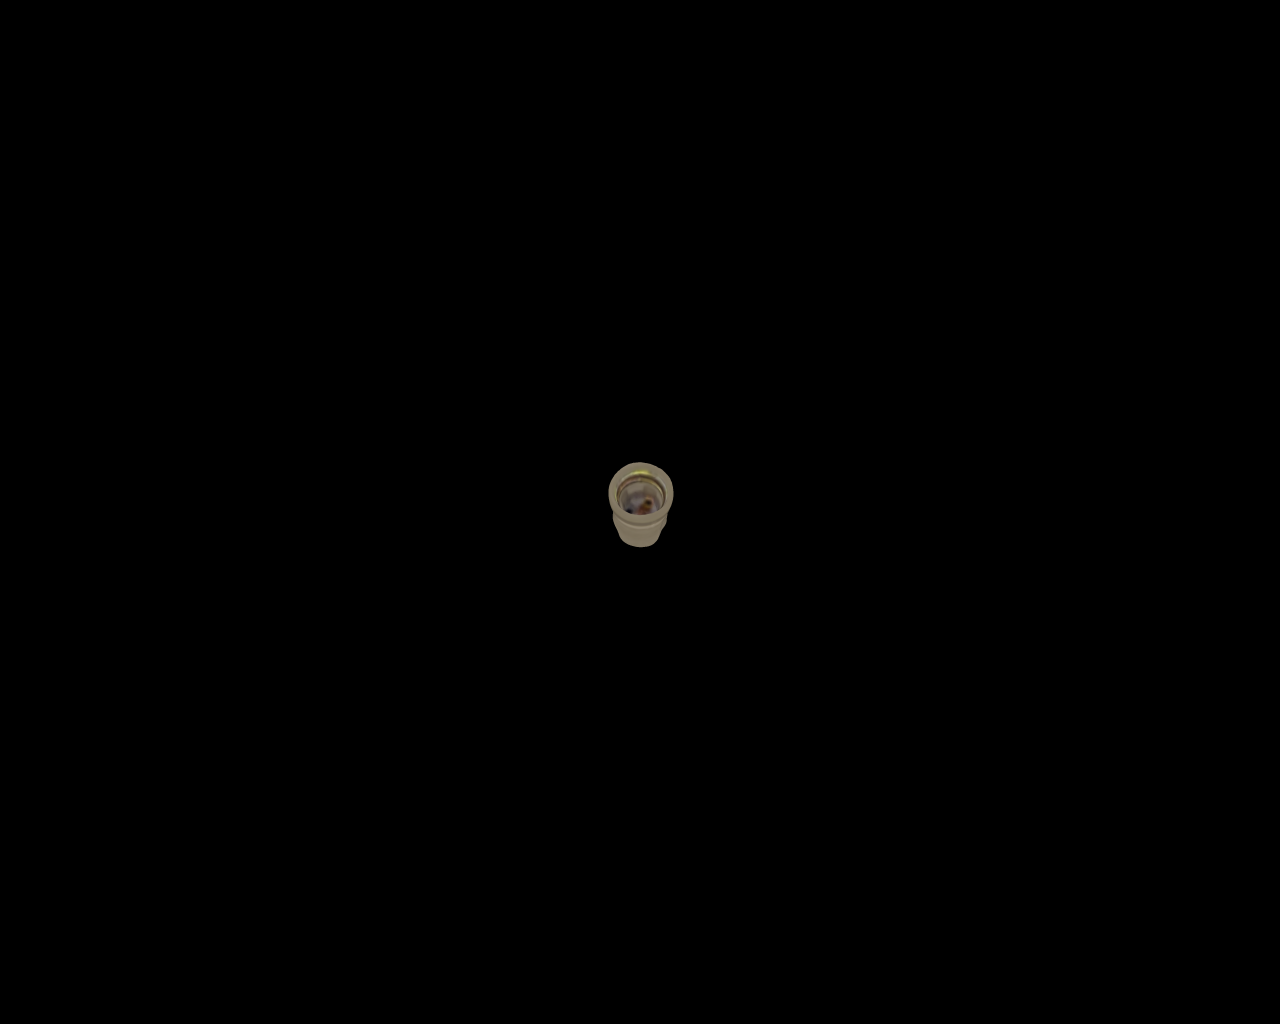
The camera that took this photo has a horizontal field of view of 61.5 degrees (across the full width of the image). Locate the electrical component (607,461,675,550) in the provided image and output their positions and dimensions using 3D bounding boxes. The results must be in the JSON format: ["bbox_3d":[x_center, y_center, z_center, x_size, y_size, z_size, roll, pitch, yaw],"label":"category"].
[{"bbox_3d":[0.001,-0.003,0.650,0.040,0.040,0.046,0,-30,0],"label":"electrical component"}]
